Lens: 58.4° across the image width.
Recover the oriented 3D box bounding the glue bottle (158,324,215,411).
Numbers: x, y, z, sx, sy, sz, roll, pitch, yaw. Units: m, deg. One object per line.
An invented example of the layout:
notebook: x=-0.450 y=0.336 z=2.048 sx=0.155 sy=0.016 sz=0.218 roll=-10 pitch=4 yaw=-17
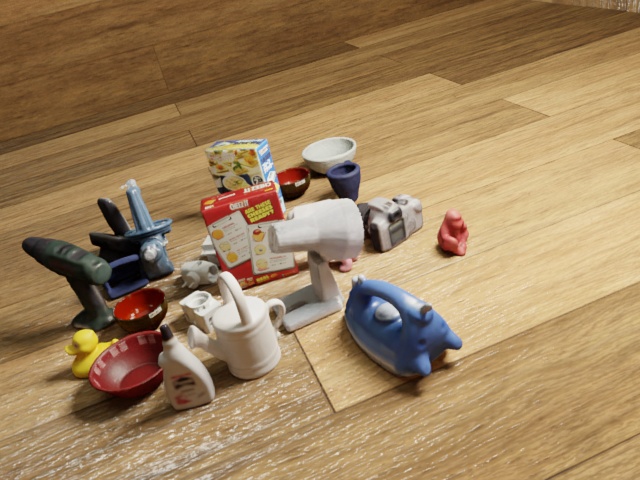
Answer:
glue bottle: x=-0.236 y=0.210 z=0.961 sx=0.078 sy=0.173 sz=0.037 roll=-16 pitch=30 yaw=-5

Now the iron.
iron: x=0.115 y=0.125 z=0.995 sx=0.119 sy=0.142 sz=0.257 roll=-31 pitch=34 yaw=-28

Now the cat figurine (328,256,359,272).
cat figurine: x=0.012 y=0.005 z=1.263 sx=0.127 sy=0.118 sz=0.067 roll=0 pitch=33 yaw=22

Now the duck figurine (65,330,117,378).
duck figurine: x=-0.448 y=0.213 z=1.128 sx=0.104 sy=0.086 sz=0.077 roll=-20 pitch=31 yaw=-11

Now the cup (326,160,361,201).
cup: x=0.071 y=-0.154 z=1.528 sx=0.091 sy=0.095 sz=0.118 roll=-4 pitch=31 yaw=16

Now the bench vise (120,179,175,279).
bench vise: x=-0.412 y=-0.032 z=1.392 sx=0.122 sy=0.220 sz=0.206 roll=-28 pitch=33 yaw=-23

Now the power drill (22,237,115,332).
power drill: x=-0.530 y=0.093 z=1.241 sx=0.228 sy=0.209 sz=0.076 roll=5 pitch=35 yaw=29

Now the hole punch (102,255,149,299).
hole punch: x=-0.479 y=0.073 z=1.372 sx=0.109 sy=0.091 sz=0.100 roll=-24 pitch=32 yaw=-18

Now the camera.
camera: x=0.146 y=-0.059 z=1.333 sx=0.143 sy=0.101 sz=0.136 roll=-32 pitch=35 yaw=-29

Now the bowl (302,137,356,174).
bowl: x=0.032 y=-0.243 z=1.714 sx=0.167 sy=0.075 sz=0.167 roll=-10 pitch=30 yaw=6

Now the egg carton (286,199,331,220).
egg carton: x=-0.010 y=-0.043 z=1.400 sx=0.150 sy=0.069 sz=0.107 roll=-13 pitch=30 yaw=1

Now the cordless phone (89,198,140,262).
cordless phone: x=-0.543 y=-0.035 z=1.485 sx=0.147 sy=0.185 sz=0.094 roll=6 pitch=35 yaw=30

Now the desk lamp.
desk lamp: x=-0.009 y=0.040 z=1.116 sx=0.203 sy=0.214 sz=0.117 roll=-23 pitch=32 yaw=-17

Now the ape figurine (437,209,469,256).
ape figurine: x=0.285 y=-0.023 z=1.224 sx=0.078 sy=0.092 sz=0.075 roll=-29 pitch=34 yaw=-25

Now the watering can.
watering can: x=-0.145 y=0.147 z=1.009 sx=0.100 sy=0.194 sz=0.173 roll=14 pitch=40 yaw=39
